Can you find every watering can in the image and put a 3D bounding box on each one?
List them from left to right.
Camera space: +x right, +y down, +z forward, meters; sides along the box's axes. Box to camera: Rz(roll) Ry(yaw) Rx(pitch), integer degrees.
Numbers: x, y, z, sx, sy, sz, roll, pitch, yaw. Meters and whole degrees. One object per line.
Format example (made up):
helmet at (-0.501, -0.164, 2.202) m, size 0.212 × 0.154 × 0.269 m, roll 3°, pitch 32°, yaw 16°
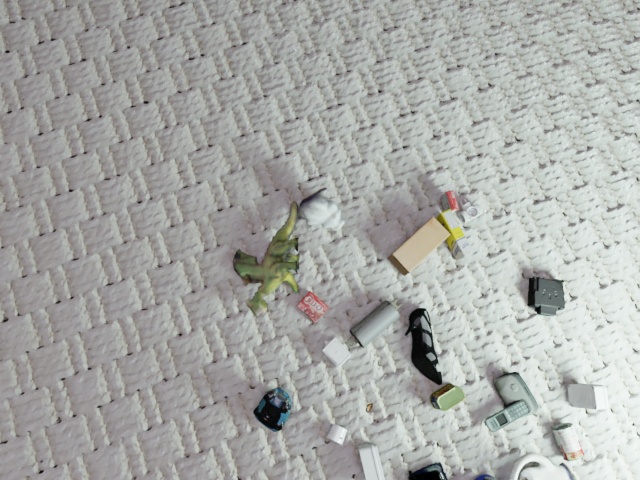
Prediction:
watering can at (0.710, 0.847, 1.640) m, size 0.224 × 0.104 × 0.347 m, roll -3°, pitch 90°, yaw -8°

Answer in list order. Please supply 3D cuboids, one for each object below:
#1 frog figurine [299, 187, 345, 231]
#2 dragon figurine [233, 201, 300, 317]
frog figurine at (0.006, -0.092, 1.837) m, size 0.136 × 0.124 × 0.160 m, roll -31°, pitch 88°, yaw 23°
dragon figurine at (-0.187, 0.064, 1.795) m, size 0.243 × 0.120 × 0.418 m, roll -3°, pitch 67°, yaw 4°
